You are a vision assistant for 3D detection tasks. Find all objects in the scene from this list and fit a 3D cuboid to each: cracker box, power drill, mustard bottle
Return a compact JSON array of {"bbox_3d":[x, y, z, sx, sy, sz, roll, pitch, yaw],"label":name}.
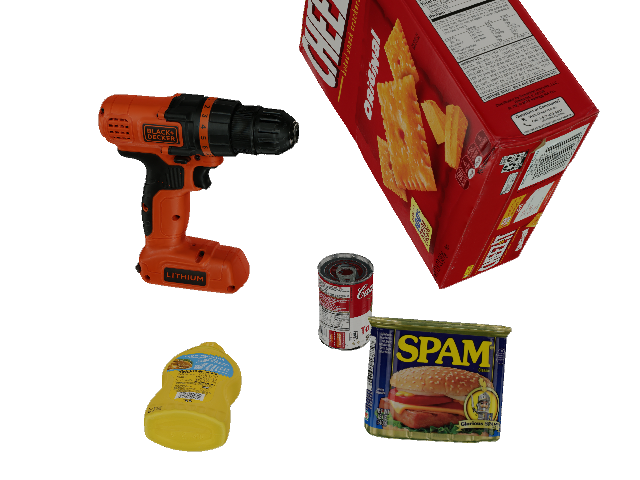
[{"bbox_3d":[0.064,-0.101,0.661,0.072,0.214,0.164,-22,-24,-17],"label":"cracker box"},{"bbox_3d":[-0.107,-0.045,0.985,0.184,0.188,0.057,7,30,14],"label":"power drill"},{"bbox_3d":[-0.146,0.176,1.284,0.096,0.058,0.191,3,25,4],"label":"mustard bottle"}]

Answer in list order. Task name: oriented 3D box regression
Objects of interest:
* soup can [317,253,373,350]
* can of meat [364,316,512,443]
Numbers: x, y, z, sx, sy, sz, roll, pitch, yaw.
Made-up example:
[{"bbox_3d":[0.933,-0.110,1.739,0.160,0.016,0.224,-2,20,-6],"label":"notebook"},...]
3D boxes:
[{"bbox_3d":[0.030,0.076,1.312,0.068,0.102,0.068,0,31,0],"label":"soup can"},{"bbox_3d":[0.083,0.101,0.775,0.102,0.084,0.057,5,-2,-7],"label":"can of meat"}]
